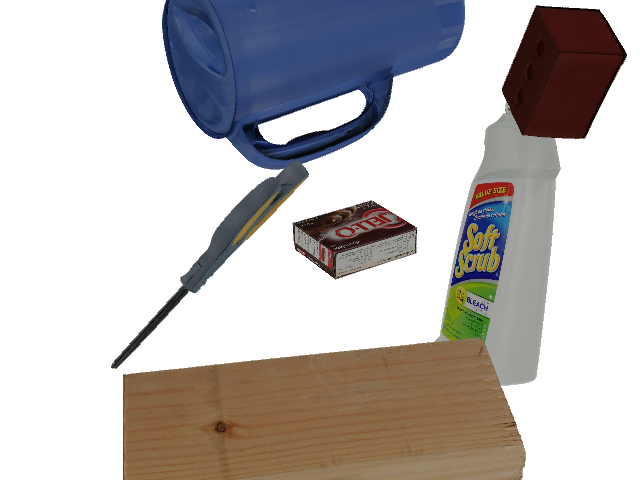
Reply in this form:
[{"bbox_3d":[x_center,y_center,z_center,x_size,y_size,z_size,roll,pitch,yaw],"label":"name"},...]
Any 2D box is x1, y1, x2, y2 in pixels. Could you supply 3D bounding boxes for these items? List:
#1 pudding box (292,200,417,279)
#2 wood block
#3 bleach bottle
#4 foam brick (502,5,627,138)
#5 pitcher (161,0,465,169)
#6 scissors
[{"bbox_3d":[0.039,-0.002,1.199,0.113,0.039,0.090,-19,30,-26],"label":"pudding box"},{"bbox_3d":[-0.002,0.124,0.597,0.206,0.090,0.091,-5,39,-6],"label":"wood block"},{"bbox_3d":[0.159,-0.006,0.936,0.068,0.251,0.103,-2,14,-27],"label":"bleach bottle"},{"bbox_3d":[0.167,-0.116,0.743,0.051,0.053,0.078,-1,-42,-16],"label":"foam brick"},{"bbox_3d":[0.002,-0.169,0.900,0.242,0.149,0.145,-19,36,-25],"label":"pitcher"},{"bbox_3d":[-0.083,0.020,0.728,0.016,0.202,0.096,44,1,4],"label":"scissors"}]
